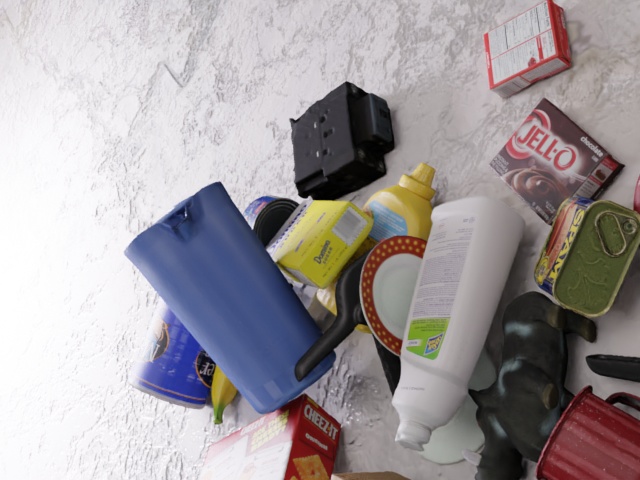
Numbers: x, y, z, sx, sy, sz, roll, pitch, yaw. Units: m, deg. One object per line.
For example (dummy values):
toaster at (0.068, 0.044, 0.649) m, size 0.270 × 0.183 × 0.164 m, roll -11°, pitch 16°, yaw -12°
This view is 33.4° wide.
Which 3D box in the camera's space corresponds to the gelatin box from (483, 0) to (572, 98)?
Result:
gelatin box at (0.218, -0.201, 1.127) m, size 0.089 × 0.030 × 0.073 m, roll -24°, pitch 57°, yaw 38°

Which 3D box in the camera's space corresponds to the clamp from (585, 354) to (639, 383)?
clamp at (0.325, 0.093, 0.867) m, size 0.210 × 0.036 × 0.165 m, roll 40°, pitch 124°, yaw 40°

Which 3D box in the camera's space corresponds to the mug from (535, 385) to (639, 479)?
mug at (0.247, 0.176, 0.903) m, size 0.082 × 0.117 × 0.093 m, roll 29°, pitch 140°, yaw 26°

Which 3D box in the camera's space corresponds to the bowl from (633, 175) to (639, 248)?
bowl at (0.333, -0.040, 0.924) m, size 0.162 × 0.055 × 0.162 m, roll -20°, pitch 61°, yaw 40°

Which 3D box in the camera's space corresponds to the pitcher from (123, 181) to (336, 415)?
pitcher at (-0.094, 0.067, 1.178) m, size 0.145 × 0.149 × 0.243 m, roll -38°, pitch 88°, yaw 36°

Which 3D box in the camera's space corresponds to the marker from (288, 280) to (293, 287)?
marker at (-0.043, 0.097, 1.286) m, size 0.020 × 0.020 × 0.121 m, roll -17°, pitch 62°, yaw 41°

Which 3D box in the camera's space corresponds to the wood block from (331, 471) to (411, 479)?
wood block at (0.051, 0.335, 1.018) m, size 0.091 × 0.090 × 0.206 m, roll 14°, pitch 94°, yaw 48°

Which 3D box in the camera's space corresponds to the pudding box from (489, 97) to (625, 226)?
pudding box at (0.232, -0.075, 1.054) m, size 0.090 × 0.039 × 0.114 m, roll -53°, pitch 45°, yaw 16°

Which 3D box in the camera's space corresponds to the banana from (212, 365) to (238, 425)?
banana at (-0.088, 0.127, 1.296) m, size 0.198 × 0.037 × 0.070 m, roll -66°, pitch 31°, yaw 14°

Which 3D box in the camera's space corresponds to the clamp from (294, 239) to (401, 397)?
clamp at (0.057, 0.088, 1.110) m, size 0.039 × 0.120 × 0.171 m, roll 177°, pitch 116°, yaw -79°

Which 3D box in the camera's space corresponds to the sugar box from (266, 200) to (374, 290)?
sugar box at (-0.008, 0.001, 1.193) m, size 0.093 × 0.048 × 0.176 m, roll -52°, pitch 17°, yaw -9°

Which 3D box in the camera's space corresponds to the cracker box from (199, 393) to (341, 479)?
cracker box at (-0.068, 0.289, 1.138) m, size 0.164 × 0.072 × 0.213 m, roll -33°, pitch 25°, yaw 32°

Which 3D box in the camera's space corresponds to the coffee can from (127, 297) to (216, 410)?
coffee can at (-0.170, 0.129, 1.342) m, size 0.103 × 0.102 × 0.140 m, roll 19°, pitch 88°, yaw 48°

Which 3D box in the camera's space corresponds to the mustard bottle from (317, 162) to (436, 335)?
mustard bottle at (0.074, 0.003, 1.173) m, size 0.096 × 0.058 × 0.192 m, roll 36°, pitch 101°, yaw 47°

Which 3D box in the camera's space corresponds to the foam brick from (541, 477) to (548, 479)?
foam brick at (0.207, 0.257, 0.938) m, size 0.051 × 0.052 × 0.078 m, roll 36°, pitch 100°, yaw 47°

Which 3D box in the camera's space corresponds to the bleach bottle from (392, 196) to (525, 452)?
bleach bottle at (0.121, 0.082, 1.036) m, size 0.103 × 0.068 × 0.250 m, roll -14°, pitch 50°, yaw 57°

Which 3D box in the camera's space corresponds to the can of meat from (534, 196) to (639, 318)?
can of meat at (0.241, 0.012, 0.971) m, size 0.084 × 0.057 × 0.102 m, roll -115°, pitch 47°, yaw -82°

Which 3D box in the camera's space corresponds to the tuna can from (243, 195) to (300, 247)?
tuna can at (-0.056, -0.011, 1.293) m, size 0.034 × 0.086 × 0.086 m, roll 15°, pitch 86°, yaw 50°
